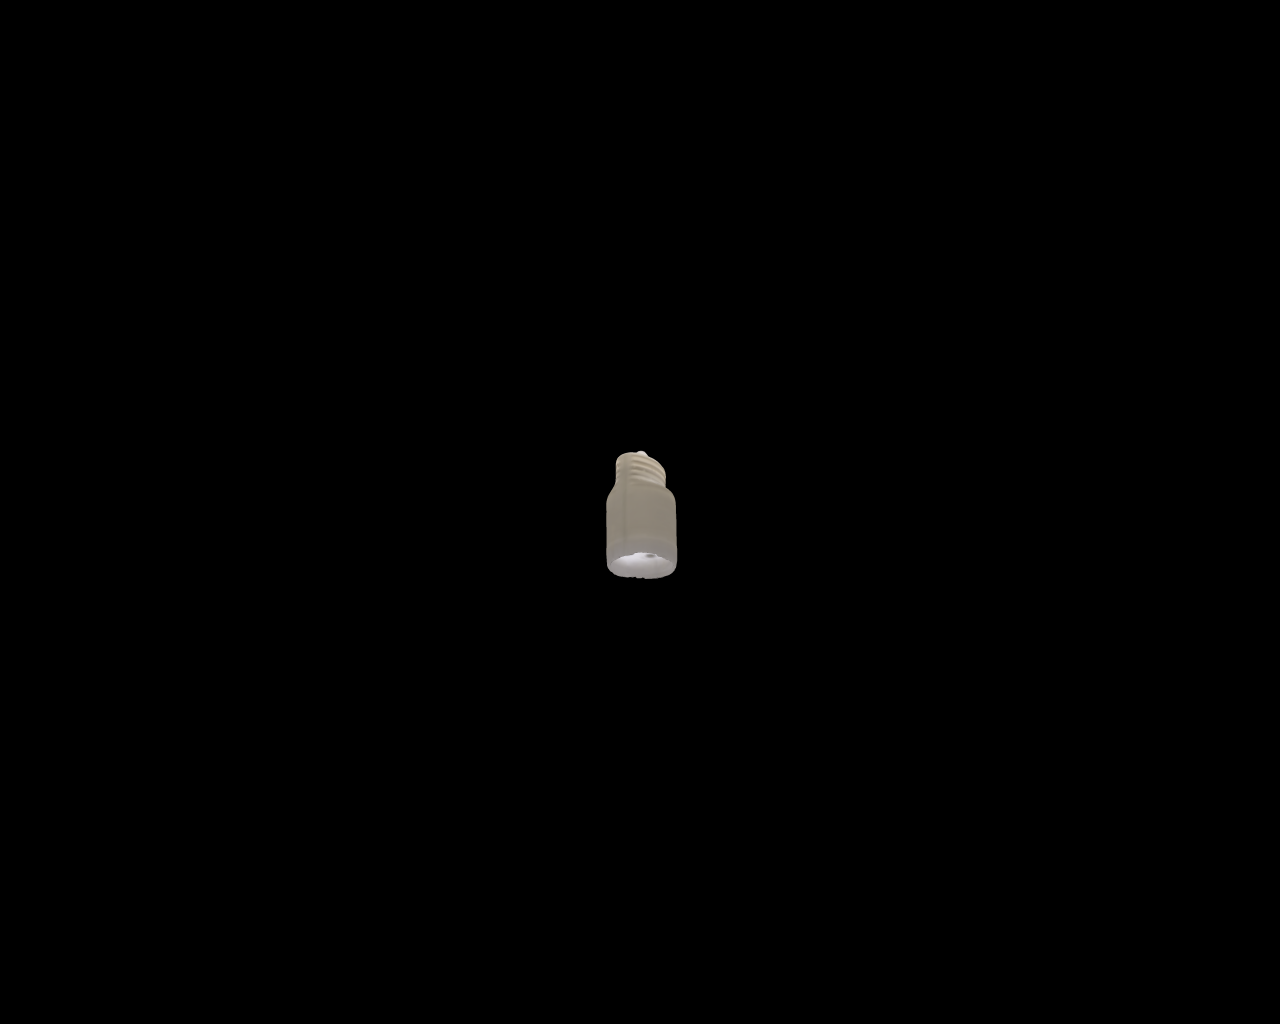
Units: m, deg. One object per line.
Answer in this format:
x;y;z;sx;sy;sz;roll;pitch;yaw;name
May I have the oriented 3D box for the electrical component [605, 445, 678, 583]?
0.001;-0.003;0.650;0.043;0.081;0.043;0;-25;0;electrical component
